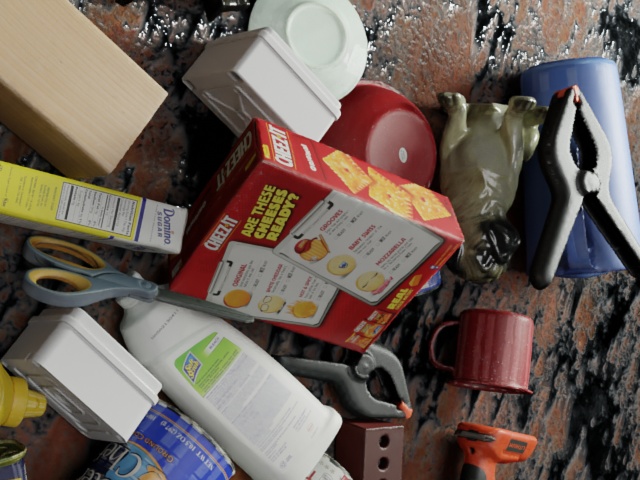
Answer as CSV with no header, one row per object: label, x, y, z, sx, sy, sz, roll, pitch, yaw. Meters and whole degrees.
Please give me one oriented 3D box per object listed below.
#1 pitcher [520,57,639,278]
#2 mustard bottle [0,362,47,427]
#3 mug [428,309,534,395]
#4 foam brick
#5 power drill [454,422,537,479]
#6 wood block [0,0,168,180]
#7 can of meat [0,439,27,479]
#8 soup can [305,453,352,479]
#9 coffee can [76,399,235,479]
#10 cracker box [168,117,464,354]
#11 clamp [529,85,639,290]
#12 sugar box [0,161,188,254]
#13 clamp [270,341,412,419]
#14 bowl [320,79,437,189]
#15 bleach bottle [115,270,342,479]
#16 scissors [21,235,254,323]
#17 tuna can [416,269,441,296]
pitcher,0.287,-0.078,1.195,0.144,0.149,0.243,-6,91,-26
mustard bottle,-0.306,0.117,0.830,0.191,0.058,0.096,15,76,-35
mug,0.176,0.119,1.157,0.117,0.093,0.081,8,79,2
foam brick,0.049,0.223,1.083,0.052,0.051,0.078,3,89,-35
power drill,0.188,0.301,1.168,0.184,0.057,0.187,24,72,-49
wood block,-0.237,-0.148,0.855,0.206,0.090,0.090,42,67,-27
can of meat,-0.281,0.215,0.849,0.101,0.058,0.084,-11,99,-34
soup can,-0.019,0.260,1.026,0.102,0.069,0.068,-48,116,-25
coffee can,-0.155,0.220,0.909,0.140,0.103,0.102,-49,116,-24
cracker box,-0.006,0.001,0.956,0.213,0.164,0.072,21,35,-27
clamp,0.271,-0.050,1.083,0.164,0.036,0.210,5,79,-35
sugar box,-0.207,-0.026,0.876,0.175,0.094,0.048,12,85,-35
clamp,0.036,0.116,1.082,0.171,0.039,0.120,39,73,-28
bowl,0.066,-0.086,1.090,0.161,0.055,0.162,-1,91,-35
bleach bottle,-0.092,0.119,0.978,0.250,0.068,0.102,50,61,-22
scissors,-0.157,0.048,0.881,0.202,0.096,0.016,23,116,1
tuna can,0.079,0.035,1.081,0.085,0.086,0.034,-16,101,-34
